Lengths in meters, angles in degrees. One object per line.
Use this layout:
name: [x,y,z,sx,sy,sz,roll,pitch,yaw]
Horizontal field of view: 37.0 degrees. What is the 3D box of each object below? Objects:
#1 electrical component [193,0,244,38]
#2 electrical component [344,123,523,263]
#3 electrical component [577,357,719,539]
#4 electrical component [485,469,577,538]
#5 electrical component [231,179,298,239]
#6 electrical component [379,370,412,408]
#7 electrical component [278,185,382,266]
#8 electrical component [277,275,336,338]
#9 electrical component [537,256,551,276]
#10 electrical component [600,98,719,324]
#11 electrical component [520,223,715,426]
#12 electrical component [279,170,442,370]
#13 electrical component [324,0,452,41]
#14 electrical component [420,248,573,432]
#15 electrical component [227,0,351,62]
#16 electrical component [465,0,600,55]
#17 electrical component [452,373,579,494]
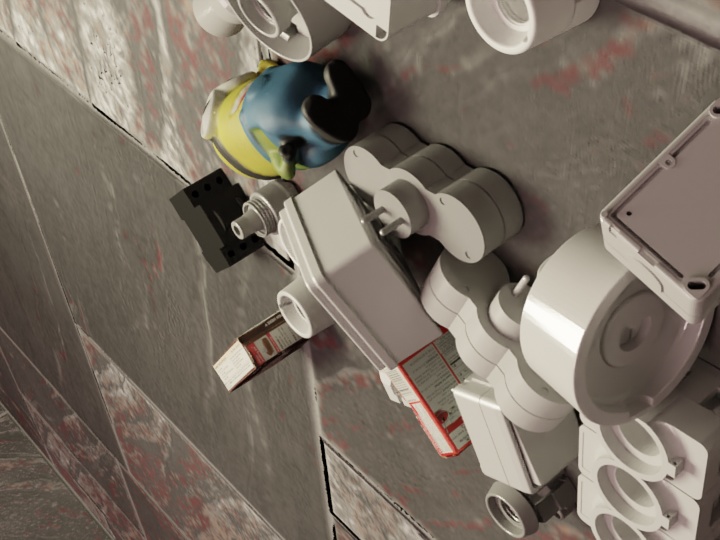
electrical component: [-0.095,-0.203,0.803,0.045,0.045,0.055,60,153,-9]
electrical component: [0.035,-0.046,0.726,0.138,0.074,0.052,33,146,39]
electrical component: [0.186,0.123,0.673,0.089,0.062,0.150,34,146,38]
electrical component: [0.131,0.174,0.834,0.066,0.055,0.048,59,154,-6]
electrical component: [-0.083,-0.049,0.937,0.043,0.062,0.043,40,150,29]
electrical component: [0.043,0.070,0.866,0.078,0.058,0.057,13,134,56]
electrical component: [-0.028,-0.033,0.869,0.078,0.057,0.058,12,130,55]
electrical component: [-0.042,0.029,0.974,0.055,0.047,0.055,40,150,29]
electrical component: [0.139,0.024,0.667,0.044,0.044,0.065,22,143,49]
electrical component: [0.169,-0.030,0.510,0.061,0.096,0.061,46,180,22]
electrical component: [0.138,0.025,0.598,0.060,0.108,0.108,36,148,46]
electrical component: [0.000,0.000,0.785,0.108,0.056,0.108,51,-171,-37]
electrical component: [0.014,-0.198,0.605,0.078,0.057,0.113,42,151,27]
electrical component: [0.101,0.034,0.716,0.138,0.052,0.073,54,142,23]
electrical component: [-0.049,-0.195,0.738,0.099,0.064,0.099,39,161,16]
electrical component: [0.088,-0.143,0.554,0.055,0.047,0.055,40,150,29]
electrical component: [0.115,0.103,0.772,0.061,0.062,0.096,14,132,54]
